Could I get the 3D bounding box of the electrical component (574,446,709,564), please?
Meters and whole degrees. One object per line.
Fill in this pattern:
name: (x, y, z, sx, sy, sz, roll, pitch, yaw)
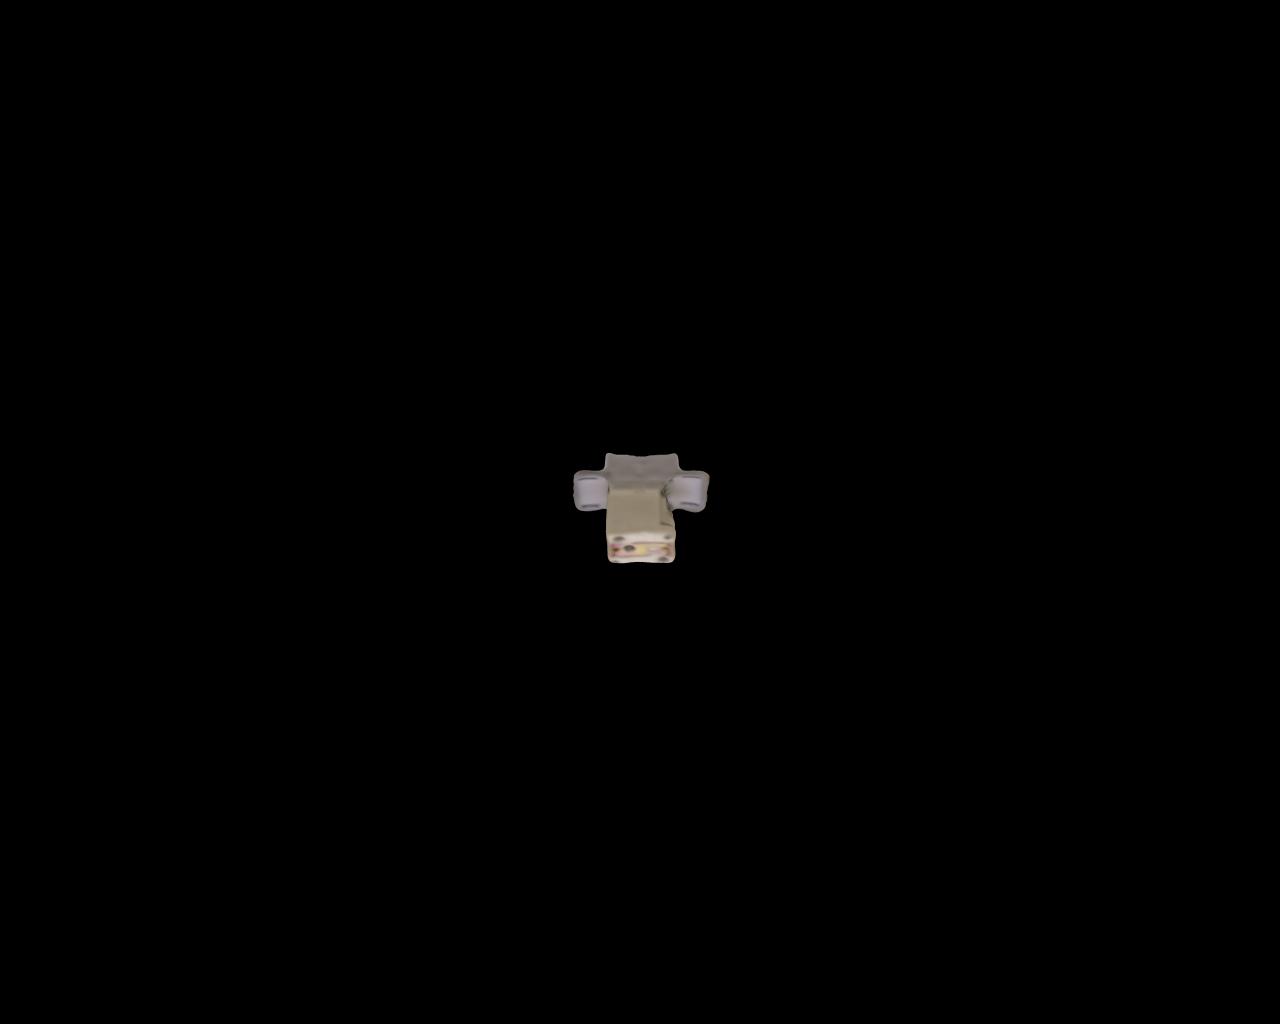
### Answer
electrical component: (0.001, -0.003, 0.650, 0.081, 0.064, 0.042, 0, -32, 0)
